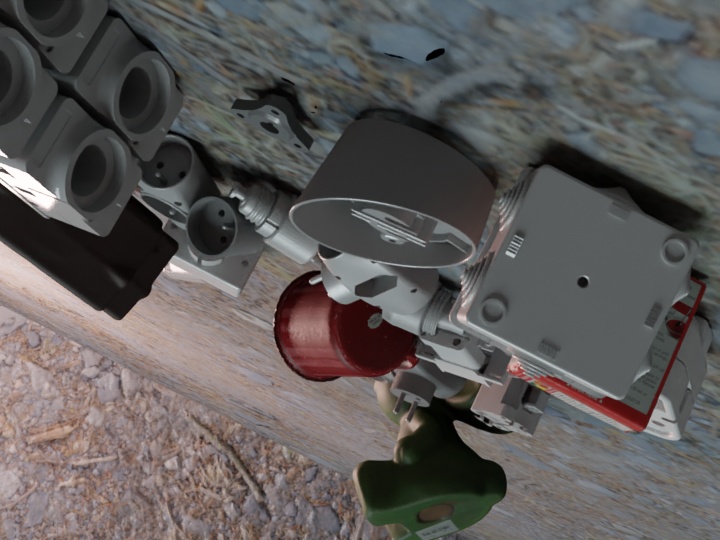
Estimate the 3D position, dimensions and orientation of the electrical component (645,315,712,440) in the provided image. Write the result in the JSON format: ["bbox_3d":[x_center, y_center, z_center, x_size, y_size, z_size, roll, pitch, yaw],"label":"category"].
[{"bbox_3d":[0.171,0.055,0.636,0.054,0.059,0.095,19,163,28],"label":"electrical component"}]

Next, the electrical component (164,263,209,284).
[{"bbox_3d":[-0.156,-0.010,1.010,0.043,0.043,0.081,36,163,-31],"label":"electrical component"}]

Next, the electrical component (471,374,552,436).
[{"bbox_3d":[0.123,0.095,0.850,0.042,0.063,0.081,36,163,-29],"label":"electrical component"}]

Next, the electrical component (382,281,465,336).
[{"bbox_3d":[0.050,0.028,0.786,0.062,0.043,0.043,23,165,13],"label":"electrical component"}]

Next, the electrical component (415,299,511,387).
[{"bbox_3d":[0.080,0.053,0.826,0.081,0.042,0.063,15,158,36],"label":"electrical component"}]

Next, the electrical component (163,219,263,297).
[{"bbox_3d":[-0.128,-0.021,0.917,0.083,0.047,0.075,27,165,-3],"label":"electrical component"}]

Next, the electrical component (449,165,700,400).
[{"bbox_3d":[0.102,0.006,0.516,0.100,0.099,0.048,27,179,0],"label":"electrical component"}]

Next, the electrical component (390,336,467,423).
[{"bbox_3d":[0.051,0.093,0.937,0.043,0.079,0.077,5,154,44],"label":"electrical component"}]

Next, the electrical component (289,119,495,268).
[{"bbox_3d":[0.020,-0.035,0.580,0.099,0.064,0.099,25,165,7],"label":"electrical component"}]

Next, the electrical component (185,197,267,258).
[{"bbox_3d":[-0.088,-0.033,0.793,0.043,0.043,0.081,21,-168,22],"label":"electrical component"}]

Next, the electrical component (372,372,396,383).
[{"bbox_3d":[0.006,0.068,0.998,0.077,0.044,0.079,9,158,49],"label":"electrical component"}]

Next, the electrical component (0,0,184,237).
[{"bbox_3d":[-0.178,-0.107,0.596,0.060,0.105,0.186,20,164,25],"label":"electrical component"}]

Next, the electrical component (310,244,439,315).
[{"bbox_3d":[0.000,0.000,0.744,0.079,0.043,0.077,-25,132,37],"label":"electrical component"}]

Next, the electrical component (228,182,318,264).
[{"bbox_3d":[-0.056,-0.036,0.756,0.078,0.040,0.040,32,164,-19],"label":"electrical component"}]

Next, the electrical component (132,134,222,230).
[{"bbox_3d":[-0.147,-0.069,0.791,0.079,0.044,0.077,23,165,16],"label":"electrical component"}]

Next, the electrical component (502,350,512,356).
[{"bbox_3d":[0.122,0.039,0.673,0.078,0.058,0.057,9,154,48],"label":"electrical component"}]
